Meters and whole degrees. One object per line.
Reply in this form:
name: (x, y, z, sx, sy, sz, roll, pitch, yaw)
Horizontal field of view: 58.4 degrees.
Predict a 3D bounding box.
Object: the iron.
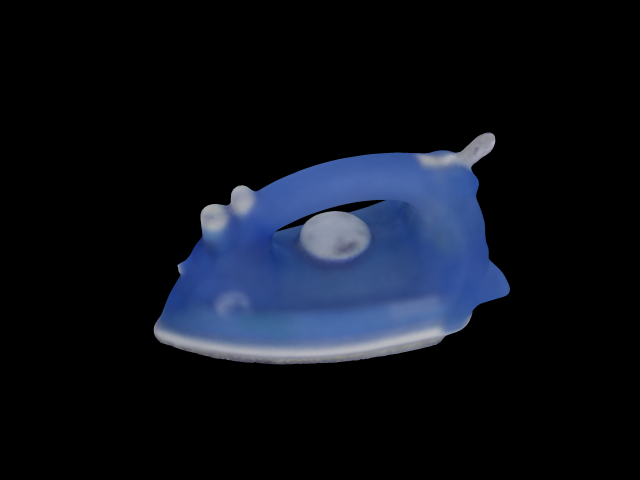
iron: (0.004, 0.001, 0.400, 0.258, 0.141, 0.118, -10, 43, -11)
